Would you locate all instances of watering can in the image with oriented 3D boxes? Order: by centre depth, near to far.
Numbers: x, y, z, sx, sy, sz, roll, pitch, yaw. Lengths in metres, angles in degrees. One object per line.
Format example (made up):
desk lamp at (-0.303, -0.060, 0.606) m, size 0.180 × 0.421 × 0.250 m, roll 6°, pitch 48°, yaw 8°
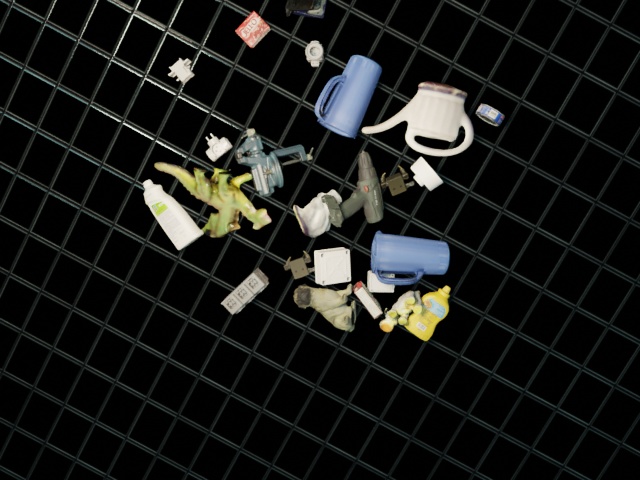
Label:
watering can at (0.321, -0.391, 1.622) m, size 0.348 × 0.104 × 0.223 m, roll 14°, pitch 96°, yaw 1°

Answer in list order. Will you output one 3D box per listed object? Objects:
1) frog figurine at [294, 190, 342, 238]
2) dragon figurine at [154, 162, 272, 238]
frog figurine at (0.005, -0.084, 1.667) m, size 0.160 × 0.125 × 0.134 m, roll -22°, pitch 128°, yaw -3°
dragon figurine at (-0.350, -0.120, 1.693) m, size 0.410 × 0.123 × 0.240 m, roll 9°, pitch 105°, yaw 10°
